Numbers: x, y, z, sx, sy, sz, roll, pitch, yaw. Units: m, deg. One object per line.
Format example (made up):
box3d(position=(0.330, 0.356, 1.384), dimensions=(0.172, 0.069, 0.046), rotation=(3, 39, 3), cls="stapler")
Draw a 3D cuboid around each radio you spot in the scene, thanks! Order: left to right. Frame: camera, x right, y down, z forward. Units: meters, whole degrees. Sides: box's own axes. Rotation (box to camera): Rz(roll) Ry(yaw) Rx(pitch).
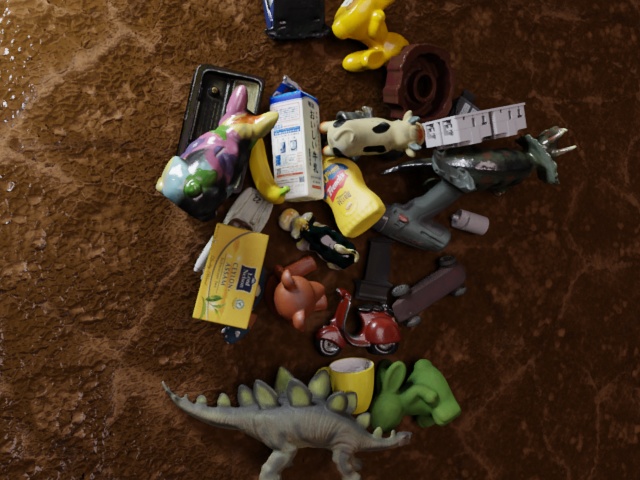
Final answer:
box3d(position=(-0.192, -0.204, 1.008), dimensions=(0.131, 0.073, 0.229), rotation=(13, 83, -18), cls="radio")

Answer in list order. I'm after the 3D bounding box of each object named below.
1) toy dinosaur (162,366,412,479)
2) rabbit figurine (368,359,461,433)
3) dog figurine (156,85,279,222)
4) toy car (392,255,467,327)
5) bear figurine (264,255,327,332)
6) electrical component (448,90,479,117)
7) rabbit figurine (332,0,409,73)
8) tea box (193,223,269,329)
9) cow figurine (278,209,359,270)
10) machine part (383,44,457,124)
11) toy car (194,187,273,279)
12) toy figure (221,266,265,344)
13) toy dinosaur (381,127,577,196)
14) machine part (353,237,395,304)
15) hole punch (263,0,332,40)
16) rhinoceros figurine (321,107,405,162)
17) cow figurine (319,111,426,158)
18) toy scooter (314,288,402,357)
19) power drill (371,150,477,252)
box3d(position=(-0.058, 0.339, 0.993), dimensions=(0.472, 0.105, 0.198), rotation=(4, 94, -5), cls="toy dinosaur")
box3d(position=(0.172, 0.318, 1.078), dimensions=(0.170, 0.121, 0.159), rotation=(-17, 85, -22), cls="rabbit figurine")
box3d(position=(-0.163, -0.148, 0.892), dimensions=(0.108, 0.191, 0.219), rotation=(35, 94, -7), cls="dog figurine")
box3d(position=(0.231, 0.108, 1.147), dimensions=(0.202, 0.053, 0.089), rotation=(-29, 107, -22), cls="toy car")
box3d(position=(-0.034, 0.094, 0.982), dimensions=(0.132, 0.196, 0.120), rotation=(-18, 90, -20), cls="bear figurine")
box3d(position=(0.325, -0.285, 1.207), dimensions=(0.075, 0.048, 0.119), rotation=(35, 78, -15), cls="electrical component")
box3d(position=(0.117, -0.421, 1.112), dimensions=(0.173, 0.122, 0.162), rotation=(34, 78, -33), cls="rabbit figurine")
box3d(position=(-0.157, 0.064, 0.947), dimensions=(0.098, 0.068, 0.169), rotation=(13, 81, -10), cls="tea box")
box3d(position=(-0.004, -0.002, 1.050), dimensions=(0.167, 0.098, 0.068), rotation=(32, 84, -15), cls="cow figurine")
box3d(position=(0.210, -0.324, 1.134), dimensions=(0.179, 0.056, 0.179), rotation=(-11, 110, -32), cls="machine part")
box3d(position=(-0.162, -0.006, 1.016), dimensions=(0.073, 0.056, 0.201), rotation=(34, 76, -15), cls="toy car")
box3d(position=(-0.142, 0.120, 1.011), dimensions=(0.058, 0.064, 0.154), rotation=(14, 85, -12), cls="toy figure")
box3d(position=(0.351, -0.154, 1.132), dimensions=(0.405, 0.192, 0.131), rotation=(-11, 88, -21), cls="toy dinosaur")
box3d(position=(0.116, 0.060, 1.119), dimensions=(0.084, 0.039, 0.138), rotation=(13, 84, -13), cls="machine part")
box3d(position=(-0.055, -0.463, 1.076), dimensions=(0.142, 0.092, 0.115), rotation=(-11, 121, -22), cls="hole punch")
box3d(position=(0.088, -0.214, 1.112), dimensions=(0.190, 0.073, 0.112), rotation=(9, 95, -20), cls="rhinoceros figurine")
box3d(position=(0.109, -0.197, 1.015), dimensions=(0.195, 0.127, 0.085), rotation=(-6, 102, -17), cls="cow figurine")
box3d(position=(0.079, 0.163, 1.080), dimensions=(0.184, 0.075, 0.135), rotation=(1, 91, -15), cls="toy scooter")
box3d(position=(0.192, -0.077, 1.079), dimensions=(0.232, 0.086, 0.207), rotation=(28, 121, -14), cls="power drill")
